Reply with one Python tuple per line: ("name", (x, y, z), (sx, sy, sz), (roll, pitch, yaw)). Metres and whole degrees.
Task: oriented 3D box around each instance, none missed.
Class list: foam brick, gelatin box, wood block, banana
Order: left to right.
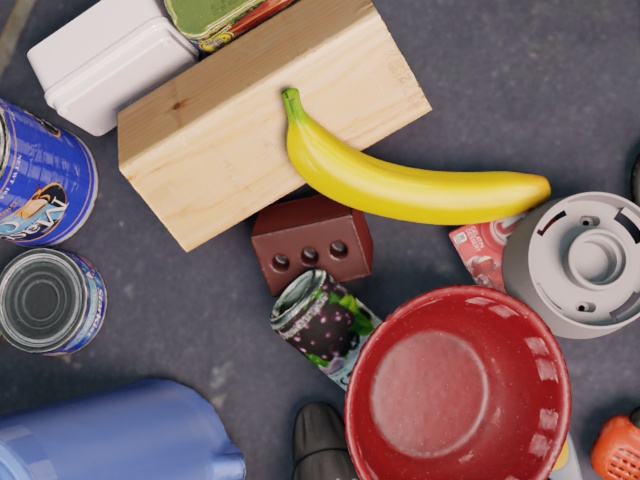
("wood block", (-0.037, -0.094, 0.775), (0.206, 0.090, 0.091), (-29, 34, 9))
("foam brick", (-0.005, 0.001, 0.779), (0.078, 0.051, 0.053), (-13, 115, 13))
("banana", (0.057, -0.042, 0.734), (0.197, 0.070, 0.037), (17, 51, -10))
("gelatin box", (0.143, 0.018, 0.758), (0.073, 0.030, 0.089), (-27, 76, 9))

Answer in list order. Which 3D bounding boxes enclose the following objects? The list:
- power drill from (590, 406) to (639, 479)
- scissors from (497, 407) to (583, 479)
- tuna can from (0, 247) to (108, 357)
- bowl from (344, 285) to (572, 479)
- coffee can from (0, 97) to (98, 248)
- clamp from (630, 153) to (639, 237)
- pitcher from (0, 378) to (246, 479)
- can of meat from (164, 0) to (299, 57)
("power drill", (0.284, 0.112, 0.663), (0.184, 0.057, 0.188), (25, 110, 16))
("scissors", (0.193, 0.176, 0.729), (0.202, 0.016, 0.096), (15, 86, 16))
("tuna can", (-0.215, 0.049, 0.847), (0.086, 0.033, 0.086), (-2, 81, 15))
("bowl", (0.084, 0.108, 0.713), (0.162, 0.055, 0.162), (-1, 93, -18))
("coffee can", (-0.247, -0.054, 0.815), (0.103, 0.140, 0.103), (-2, 81, 14))
("clamp", (0.267, -0.071, 0.735), (0.165, 0.036, 0.210), (31, 93, 17))
("pitcher", (-0.174, 0.167, 0.710), (0.145, 0.242, 0.149), (44, 101, 17))
("can of meat", (-0.059, -0.181, 0.814), (0.102, 0.084, 0.057), (-31, 75, 8))
